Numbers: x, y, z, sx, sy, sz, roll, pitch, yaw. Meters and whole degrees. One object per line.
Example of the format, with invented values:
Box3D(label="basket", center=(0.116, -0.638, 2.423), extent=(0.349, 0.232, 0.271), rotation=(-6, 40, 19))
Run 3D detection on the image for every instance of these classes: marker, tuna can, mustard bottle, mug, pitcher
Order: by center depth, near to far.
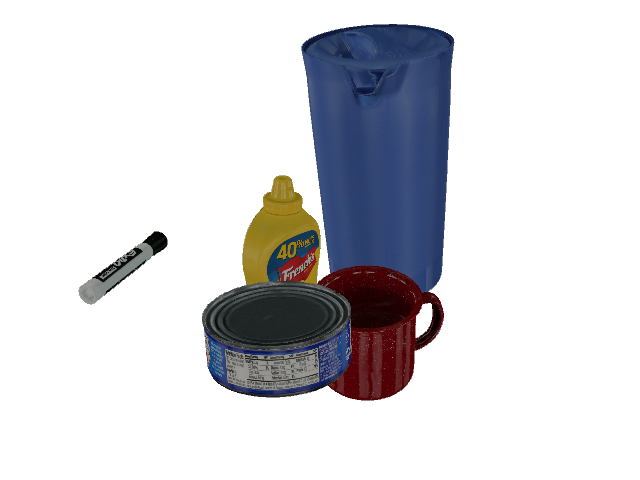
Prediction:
Box3D(label="tuna can", center=(-0.024, 0.056, 0.616), extent=(0.086, 0.034, 0.086), rotation=(-2, 22, 1))
Box3D(label="mug", center=(0.050, 0.077, 0.906), extent=(0.117, 0.081, 0.093), rotation=(-15, 35, -18))
Box3D(label="marker", center=(-0.176, 0.022, 0.973), extent=(0.020, 0.020, 0.121), rotation=(0, 24, 28))
Box3D(label="pitcher", center=(0.059, -0.075, 0.990), extent=(0.149, 0.243, 0.145), rotation=(-20, 30, -30))
Box3D(label="mustard bottle", center=(-0.040, 0.024, 1.129), extent=(0.058, 0.192, 0.096), rotation=(21, 31, 39))
